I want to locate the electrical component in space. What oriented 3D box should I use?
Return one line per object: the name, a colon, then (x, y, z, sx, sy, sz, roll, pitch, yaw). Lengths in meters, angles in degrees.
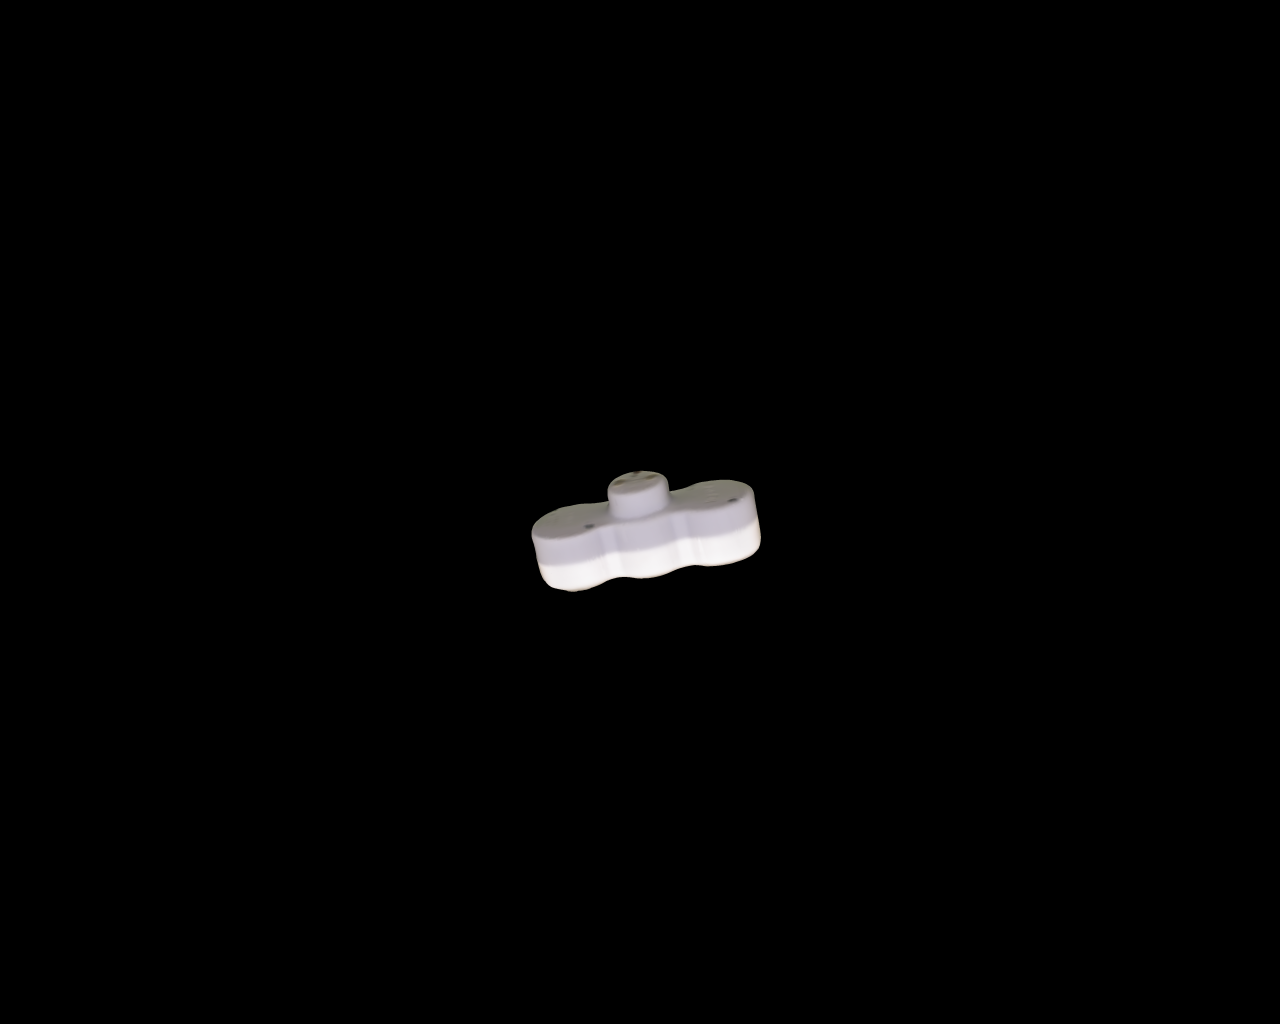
electrical component: (0.001, -0.003, 0.650, 0.138, 0.073, 0.052, -10, 20, 3)
